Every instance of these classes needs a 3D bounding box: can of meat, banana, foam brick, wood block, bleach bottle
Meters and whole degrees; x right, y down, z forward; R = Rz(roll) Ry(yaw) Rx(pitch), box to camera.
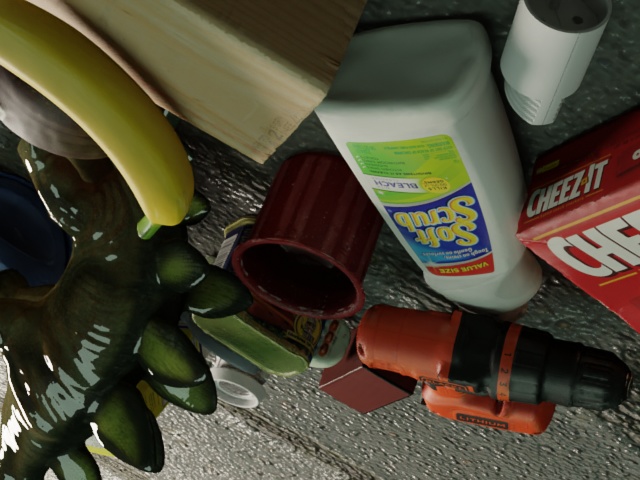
[{"bbox_3d":[-0.040,0.045,0.820,0.102,0.084,0.058,36,147,-22],"label":"can of meat"},{"bbox_3d":[-0.119,-0.065,0.555,0.070,0.037,0.197,-17,133,22],"label":"banana"},{"bbox_3d":[0.044,0.106,0.894,0.051,0.053,0.078,31,148,-16],"label":"foam brick"},{"bbox_3d":[-0.087,-0.140,0.553,0.206,0.090,0.090,30,149,-13],"label":"wood block"},{"bbox_3d":[0.089,-0.023,0.658,0.103,0.068,0.250,1,146,30],"label":"bleach bottle"}]

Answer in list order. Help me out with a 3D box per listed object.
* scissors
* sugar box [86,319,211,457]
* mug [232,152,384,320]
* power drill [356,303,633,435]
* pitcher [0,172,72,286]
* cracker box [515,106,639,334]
[{"bbox_3d":[-0.110,0.058,0.917,0.202,0.016,0.096,34,-168,36],"label":"scissors"},{"bbox_3d":[-0.162,0.108,0.907,0.093,0.176,0.048,8,124,20],"label":"sugar box"},{"bbox_3d":[-0.005,0.001,0.731,0.093,0.081,0.117,21,149,0],"label":"mug"},{"bbox_3d":[0.131,0.098,0.776,0.185,0.057,0.187,12,165,18],"label":"power drill"},{"bbox_3d":[-0.328,0.023,0.941,0.144,0.149,0.243,20,156,-29],"label":"pitcher"},{"bbox_3d":[0.245,0.010,0.600,0.213,0.072,0.164,35,147,-20],"label":"cracker box"}]
